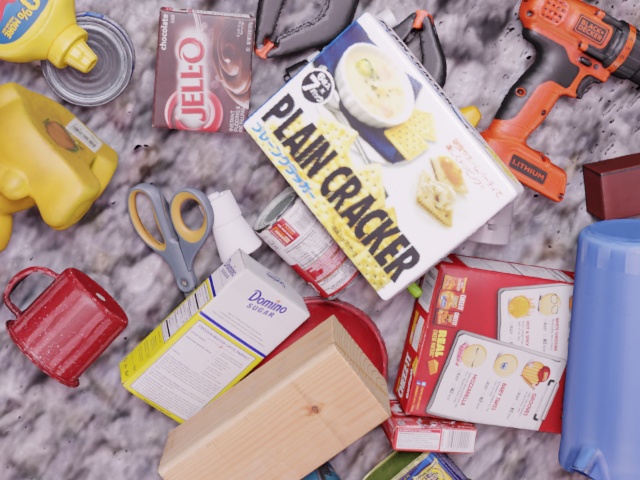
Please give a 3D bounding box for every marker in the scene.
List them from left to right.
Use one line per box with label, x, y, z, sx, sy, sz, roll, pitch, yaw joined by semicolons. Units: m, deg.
marker;0.018;-0.185;1.028;0.121;0.020;0.020;-31;107;0

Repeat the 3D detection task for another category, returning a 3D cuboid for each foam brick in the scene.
foam brick;0.315;-0.056;1.088;0.078;0.053;0.051;-12;106;-4

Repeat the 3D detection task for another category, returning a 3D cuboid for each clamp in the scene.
clamp;0.005;-0.260;0.997;0.210;0.036;0.164;-41;106;4
clamp;0.065;-0.138;1.031;0.120;0.039;0.171;10;92;8

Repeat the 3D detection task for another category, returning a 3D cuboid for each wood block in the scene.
wood block;-0.042;0.177;1.019;0.206;0.090;0.091;-36;103;9

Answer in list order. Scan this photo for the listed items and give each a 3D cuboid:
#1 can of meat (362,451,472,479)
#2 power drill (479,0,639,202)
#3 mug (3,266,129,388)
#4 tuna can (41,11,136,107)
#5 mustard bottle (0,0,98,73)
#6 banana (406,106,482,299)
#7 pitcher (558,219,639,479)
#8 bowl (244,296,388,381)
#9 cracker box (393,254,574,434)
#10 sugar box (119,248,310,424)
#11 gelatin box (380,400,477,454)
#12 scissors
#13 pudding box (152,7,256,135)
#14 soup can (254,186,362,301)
can of meat;0.104;0.268;1.139;0.102;0.057;0.084;-41;104;3
power drill;0.248;-0.136;1.056;0.184;0.057;0.188;26;96;-10
mug;-0.247;0.073;1.021;0.117;0.093;0.081;44;90;-13
tuna can;-0.215;-0.168;0.991;0.086;0.034;0.086;-2;108;-7
mustard bottle;-0.274;-0.212;0.933;0.191;0.058;0.096;39;91;-1
banana;0.099;-0.045;1.060;0.070;0.037;0.198;18;94;8
pitcher;0.306;0.105;1.027;0.145;0.149;0.243;0;103;5
bowl;-0.004;0.142;1.091;0.162;0.055;0.162;-2;105;-8
cracker box;0.198;0.108;1.104;0.213;0.072;0.164;8;104;-12
sugar box;-0.105;0.098;1.048;0.176;0.048;0.093;-44;123;11
gelatin box;0.111;0.193;1.112;0.089;0.073;0.030;4;103;-9
scissors;-0.119;0.029;1.047;0.096;0.016;0.201;-19;109;29
pudding box;-0.110;-0.159;1.005;0.090;0.039;0.113;3;104;-9
soup can;-0.007;0.001;1.047;0.068;0.068;0.102;-44;106;4
